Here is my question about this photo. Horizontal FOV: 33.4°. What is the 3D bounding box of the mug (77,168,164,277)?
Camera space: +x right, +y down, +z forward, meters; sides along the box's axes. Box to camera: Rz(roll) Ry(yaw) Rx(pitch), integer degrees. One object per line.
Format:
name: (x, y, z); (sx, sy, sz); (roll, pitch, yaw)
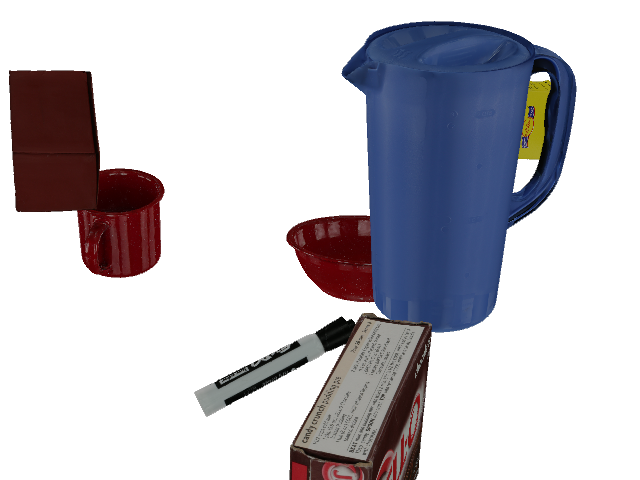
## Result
mug: (-0.207, -0.010, 1.076); (0.093, 0.081, 0.117); (8, 33, 8)

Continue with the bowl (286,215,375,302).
bowl: (0.045, 0.022, 1.093); (0.162, 0.055, 0.162); (2, 17, -1)

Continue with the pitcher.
pitcher: (0.110, -0.051, 0.881); (0.149, 0.243, 0.144); (18, 33, 30)

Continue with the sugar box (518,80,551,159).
sugar box: (0.198, -0.146, 1.289); (0.176, 0.093, 0.048); (-3, 28, -20)

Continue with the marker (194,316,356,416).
marker: (-0.029, 0.085, 0.737); (0.121, 0.020, 0.020); (-26, 5, -10)

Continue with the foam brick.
foam brick: (-0.168, -0.063, 0.672); (0.051, 0.078, 0.053); (-2, -41, -16)

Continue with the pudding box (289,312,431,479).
pudding box: (0.018, 0.098, 0.473); (0.039, 0.090, 0.113); (10, 29, 12)
